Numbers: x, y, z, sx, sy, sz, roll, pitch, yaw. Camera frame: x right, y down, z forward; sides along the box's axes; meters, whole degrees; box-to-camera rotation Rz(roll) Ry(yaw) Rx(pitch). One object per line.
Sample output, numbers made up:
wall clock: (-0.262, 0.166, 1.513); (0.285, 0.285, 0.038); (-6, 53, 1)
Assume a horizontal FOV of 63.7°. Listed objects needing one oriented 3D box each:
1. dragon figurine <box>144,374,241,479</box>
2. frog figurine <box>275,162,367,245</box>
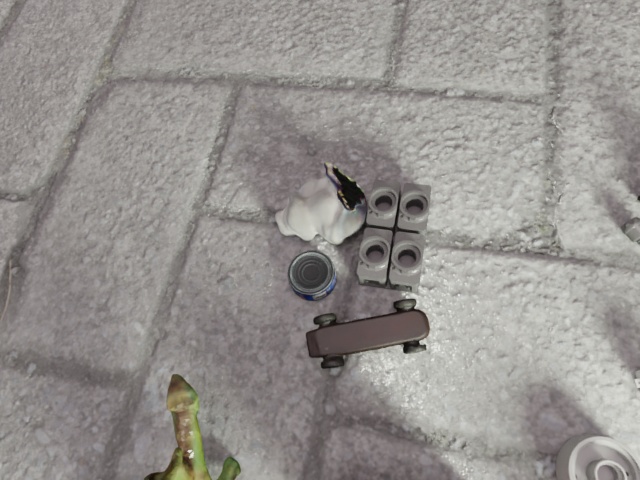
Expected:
dragon figurine: (-0.195, 0.382, 0.664); (0.122, 0.237, 0.420); (-6, 53, 6)
frog figurine: (0.003, -0.047, 0.941); (0.157, 0.123, 0.139); (-42, 71, 29)
